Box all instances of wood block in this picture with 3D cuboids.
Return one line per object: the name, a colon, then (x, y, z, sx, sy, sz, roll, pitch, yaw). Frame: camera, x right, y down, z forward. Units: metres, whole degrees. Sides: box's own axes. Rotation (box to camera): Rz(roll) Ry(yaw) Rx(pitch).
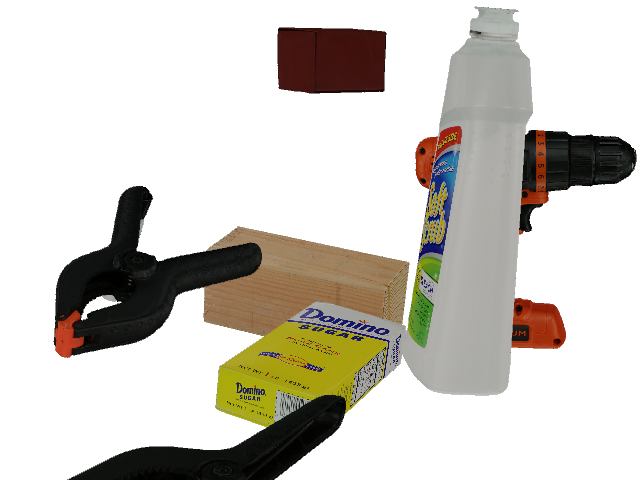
wood block: (-0.017, 0.058, 1.179, 0.206, 0.091, 0.090, 12, 23, 18)

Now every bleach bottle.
bleach bottle: (0.103, -0.029, 0.719, 0.068, 0.251, 0.102, 3, 13, -7)

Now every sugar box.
sugar box: (-0.003, 0.104, 0.896, 0.093, 0.048, 0.176, 15, 23, 22)

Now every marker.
marker: (-0.174, 0.003, 0.961, 0.020, 0.121, 0.020, 17, 31, -11)

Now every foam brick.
foam brick: (0.010, -0.150, 0.890, 0.078, 0.051, 0.053, -7, 16, -36)

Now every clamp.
clamp: (-0.135, 0.019, 0.753, 0.120, 0.039, 0.171, 27, 37, 25)
clamp: (-0.051, 0.133, 0.575, 0.209, 0.036, 0.165, -1, 19, -14)

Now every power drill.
power drill: (0.176, -0.002, 0.925, 0.184, 0.188, 0.057, 1, 13, 13)
